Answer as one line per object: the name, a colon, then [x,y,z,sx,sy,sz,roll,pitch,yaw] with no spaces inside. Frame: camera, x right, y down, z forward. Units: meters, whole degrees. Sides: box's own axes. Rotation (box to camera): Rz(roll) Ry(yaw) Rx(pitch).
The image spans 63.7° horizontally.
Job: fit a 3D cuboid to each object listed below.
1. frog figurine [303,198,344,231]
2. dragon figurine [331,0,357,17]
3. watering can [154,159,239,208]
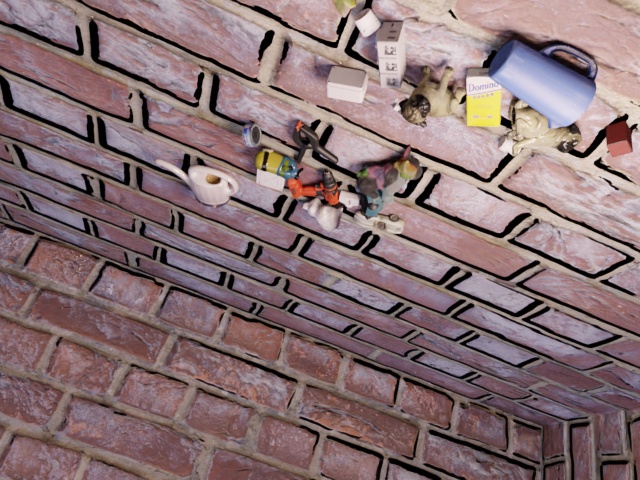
frog figurine: [0.006,-0.103,2.056,0.159,0.122,0.137,9,2,-1]
dragon figurine: [0.046,-0.685,1.139,0.243,0.124,0.401,13,-31,24]
watering can: [-0.495,-0.238,2.117,0.348,0.106,0.219,14,-30,5]
